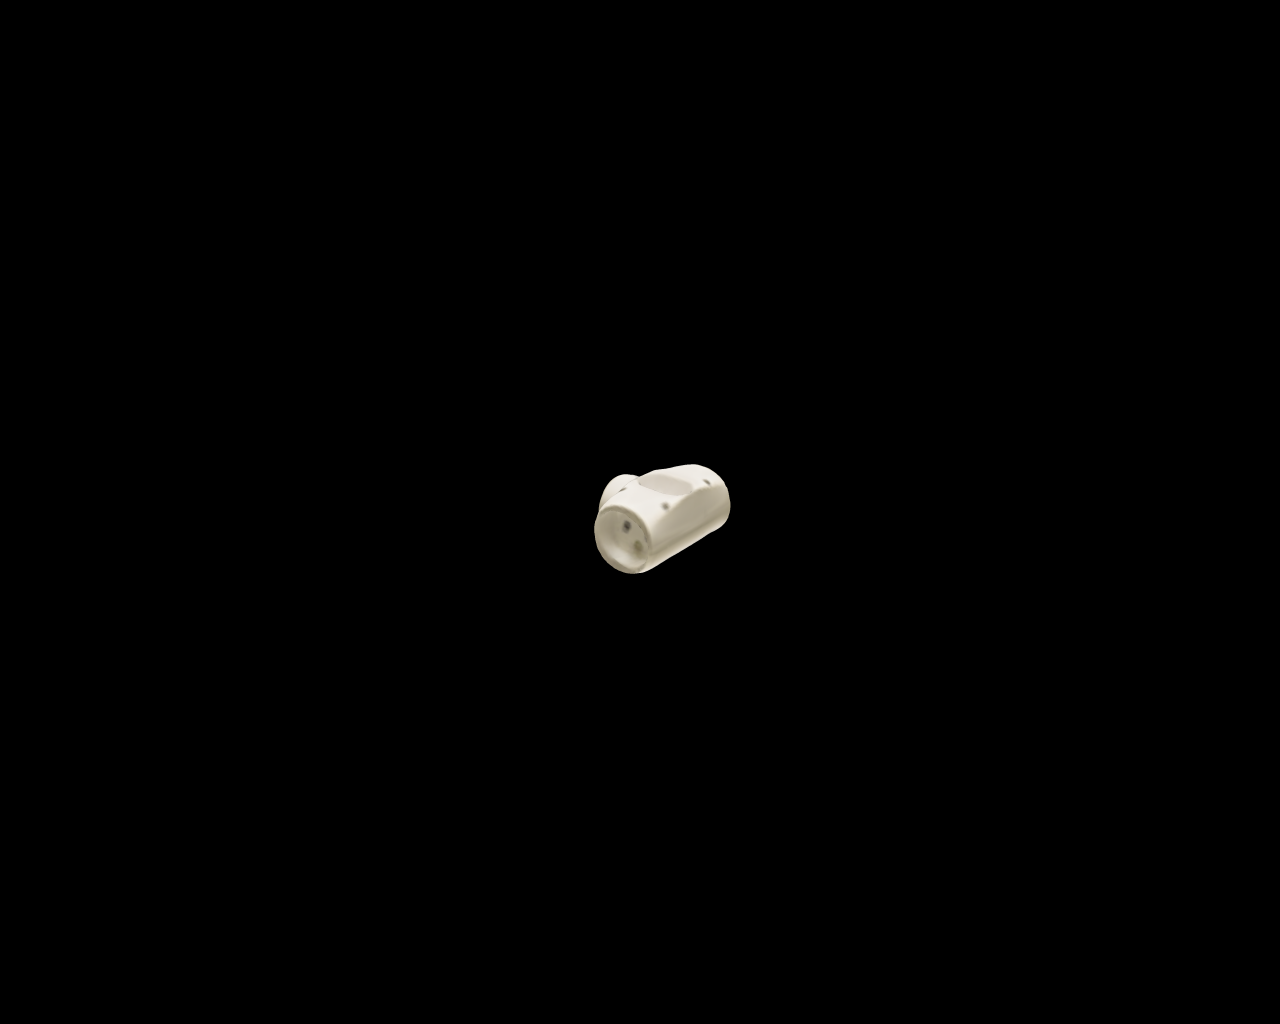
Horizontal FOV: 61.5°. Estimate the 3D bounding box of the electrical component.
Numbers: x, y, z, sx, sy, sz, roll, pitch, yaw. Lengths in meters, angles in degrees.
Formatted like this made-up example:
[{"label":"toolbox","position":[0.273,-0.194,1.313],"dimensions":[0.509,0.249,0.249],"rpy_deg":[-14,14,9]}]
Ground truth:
[{"label":"electrical component","position":[0.001,-0.003,0.650],"dimensions":[0.079,0.043,0.077],"rpy_deg":[21,33,36]}]
